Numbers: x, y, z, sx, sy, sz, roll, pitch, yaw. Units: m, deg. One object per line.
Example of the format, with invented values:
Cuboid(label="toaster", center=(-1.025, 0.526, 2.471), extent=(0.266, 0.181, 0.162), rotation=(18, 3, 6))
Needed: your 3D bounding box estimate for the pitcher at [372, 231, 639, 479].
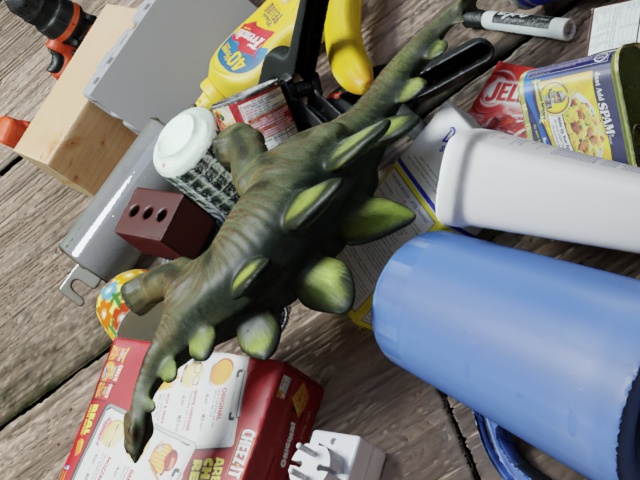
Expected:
Cuboid(label="pitcher", center=(0.146, 0.082, 0.713), extent=(0.149, 0.145, 0.243), rotation=(-49, 37, -15))

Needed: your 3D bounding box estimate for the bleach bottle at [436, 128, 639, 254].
Cuboid(label="bleach bottle", center=(0.211, -0.020, 0.708), extent=(0.251, 0.102, 0.068), rotation=(14, 104, 24))

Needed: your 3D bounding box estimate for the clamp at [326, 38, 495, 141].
Cuboid(label="clamp", center=(0.079, -0.137, 0.975), extent=(0.172, 0.039, 0.120), rotation=(16, 62, 48))

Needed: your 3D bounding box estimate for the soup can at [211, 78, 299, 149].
Cuboid(label="soup can", center=(-0.051, -0.091, 0.995), extent=(0.068, 0.102, 0.068), rotation=(-22, 12, 5))

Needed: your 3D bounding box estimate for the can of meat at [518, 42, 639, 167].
Cuboid(label="can of meat", center=(0.202, -0.088, 0.794), extent=(0.084, 0.057, 0.102), rotation=(-8, 98, 41))

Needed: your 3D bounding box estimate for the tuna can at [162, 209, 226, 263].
Cuboid(label="tuna can", center=(-0.111, 0.015, 1.039), extent=(0.086, 0.033, 0.086), rotation=(-22, 50, 29))

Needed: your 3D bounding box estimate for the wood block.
Cuboid(label="wood block", center=(-0.249, -0.161, 1.237), extent=(0.091, 0.090, 0.206), rotation=(21, 78, 47))

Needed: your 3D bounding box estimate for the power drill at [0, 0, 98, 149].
Cuboid(label="power drill", center=(-0.321, -0.192, 1.266), extent=(0.057, 0.184, 0.187), rotation=(27, 91, 49))

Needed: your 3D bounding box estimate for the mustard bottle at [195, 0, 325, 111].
Cuboid(label="mustard bottle", center=(-0.059, -0.200, 1.122), extent=(0.192, 0.058, 0.096), rotation=(-43, 44, 10))

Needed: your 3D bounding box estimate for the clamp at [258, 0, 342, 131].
Cuboid(label="clamp", center=(-0.013, -0.134, 1.007), extent=(0.210, 0.036, 0.164), rotation=(-25, 81, 67))

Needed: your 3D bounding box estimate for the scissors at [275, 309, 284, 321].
Cuboid(label="scissors", center=(-0.006, 0.001, 0.913), extent=(0.096, 0.016, 0.201), rotation=(-44, 20, 23))

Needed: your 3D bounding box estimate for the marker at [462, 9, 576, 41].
Cuboid(label="marker", center=(0.172, -0.192, 0.945), extent=(0.121, 0.020, 0.020), rotation=(21, 77, 46))

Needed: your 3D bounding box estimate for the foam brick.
Cuboid(label="foam brick", center=(-0.149, -0.014, 1.025), extent=(0.078, 0.051, 0.053), rotation=(8, 68, 44))

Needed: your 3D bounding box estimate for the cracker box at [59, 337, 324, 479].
Cuboid(label="cracker box", center=(-0.115, 0.178, 0.905), extent=(0.214, 0.072, 0.164), rotation=(2, 65, 41))

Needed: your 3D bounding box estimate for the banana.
Cuboid(label="banana", center=(0.028, -0.206, 1.015), extent=(0.070, 0.037, 0.198), rotation=(125, 151, -57))

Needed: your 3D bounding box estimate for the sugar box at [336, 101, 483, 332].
Cuboid(label="sugar box", center=(0.079, -0.017, 0.869), extent=(0.176, 0.048, 0.093), rotation=(-47, 43, 17))

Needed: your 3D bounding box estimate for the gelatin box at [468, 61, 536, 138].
Cuboid(label="gelatin box", center=(0.167, -0.106, 0.882), extent=(0.089, 0.030, 0.073), rotation=(25, 80, 47))

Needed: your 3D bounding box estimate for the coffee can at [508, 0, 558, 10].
Cuboid(label="coffee can", center=(0.223, -0.257, 0.883), extent=(0.141, 0.102, 0.102), rotation=(-7, 58, 37))

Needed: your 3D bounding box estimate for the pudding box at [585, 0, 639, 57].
Cuboid(label="pudding box", center=(0.262, -0.146, 0.822), extent=(0.114, 0.039, 0.090), rotation=(-5, 59, 37))
